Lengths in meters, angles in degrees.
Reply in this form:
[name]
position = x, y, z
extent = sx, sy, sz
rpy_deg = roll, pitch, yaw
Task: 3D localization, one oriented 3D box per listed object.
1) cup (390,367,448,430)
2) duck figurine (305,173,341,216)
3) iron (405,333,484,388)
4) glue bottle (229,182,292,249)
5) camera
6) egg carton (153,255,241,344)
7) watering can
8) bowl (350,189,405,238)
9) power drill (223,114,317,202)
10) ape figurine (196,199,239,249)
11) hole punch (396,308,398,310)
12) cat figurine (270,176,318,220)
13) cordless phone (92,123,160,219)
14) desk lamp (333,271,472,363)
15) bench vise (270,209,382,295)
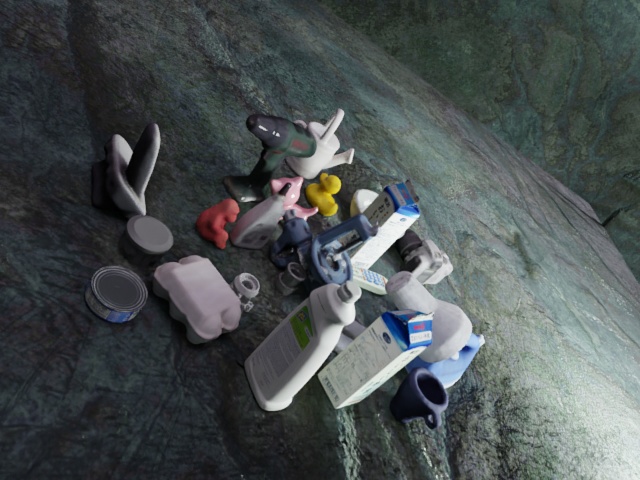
[cup]
position = 0.180, 0.310, 1.065
extent = 0.092, 0.094, 0.117
rpy_deg = 22, 36, -30
[duck figurine]
position = 0.019, -0.120, 1.431
extent = 0.078, 0.086, 0.104
rpy_deg = 2, 48, -47
[iron]
position = 0.278, 0.236, 1.225
extent = 0.259, 0.141, 0.118
rpy_deg = 7, 45, -44
[glue bottle]
position = -0.104, -0.050, 1.118
extent = 0.078, 0.173, 0.037
rpy_deg = 11, 42, -41
[camera]
position = 0.267, 0.036, 1.502
extent = 0.144, 0.100, 0.136
rpy_deg = 8, 44, -43
[egg carton]
position = -0.198, 0.095, 0.931
extent = 0.150, 0.069, 0.107
rpy_deg = 49, 31, 12
[watering can]
position = 0.008, -0.256, 1.483
extent = 0.173, 0.193, 0.100
rpy_deg = 22, 36, -30
[bowl]
position = 0.136, -0.050, 1.487
extent = 0.168, 0.074, 0.167
rpy_deg = 29, 33, -21
[power drill]
position = -0.115, -0.178, 1.231
extent = 0.230, 0.208, 0.075
rpy_deg = -9, 57, -53
[ape figurine]
position = -0.187, -0.040, 1.091
extent = 0.076, 0.092, 0.078
rpy_deg = 37, 31, -8
[hole punch]
position = 0.246, 0.174, 1.315
extent = 0.109, 0.091, 0.101
rpy_deg = 23, 36, -29
[cat figurine]
position = -0.065, -0.085, 1.260
extent = 0.128, 0.117, 0.067
rpy_deg = 35, 31, -12
[cordless phone]
position = -0.315, -0.143, 0.983
extent = 0.094, 0.184, 0.147
rpy_deg = 13, 41, -40
[desk lamp]
position = 0.150, 0.165, 1.097
extent = 0.203, 0.213, 0.118
rpy_deg = 35, 31, -12
[bench vise]
position = 0.007, 0.009, 1.124
extent = 0.207, 0.219, 0.122
rpy_deg = 40, 31, -3
